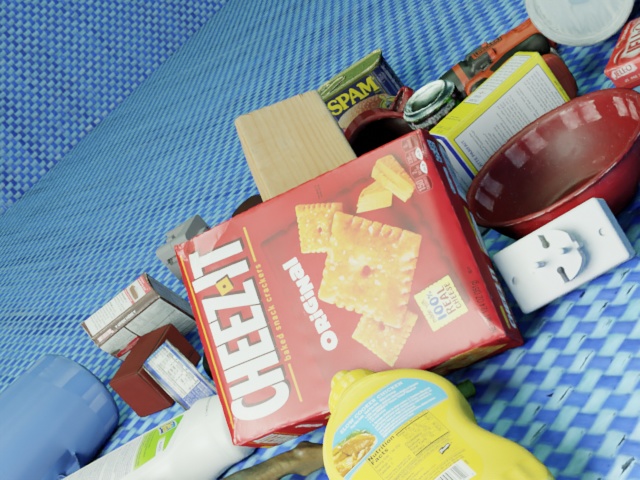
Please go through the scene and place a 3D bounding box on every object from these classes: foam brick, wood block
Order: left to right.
[{"bbox_3d":[-0.169,0.134,1.098,0.051,0.053,0.078,-25,23,36],"label":"foam brick"},{"bbox_3d":[-0.007,-0.045,0.990,0.091,0.090,0.206,-20,37,-4],"label":"wood block"}]

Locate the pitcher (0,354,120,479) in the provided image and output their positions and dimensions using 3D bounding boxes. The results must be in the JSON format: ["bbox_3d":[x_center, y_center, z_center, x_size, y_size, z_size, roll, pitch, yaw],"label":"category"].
[{"bbox_3d":[-0.299,0.232,1.038,0.242,0.149,0.145,-50,7,-36],"label":"pitcher"}]

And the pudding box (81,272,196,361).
[{"bbox_3d":[-0.192,0.091,1.161,0.090,0.039,0.113,-39,-25,1],"label":"pudding box"}]

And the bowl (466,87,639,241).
[{"bbox_3d":[0.194,-0.047,0.834,0.162,0.055,0.162,-34,20,14],"label":"bowl"}]

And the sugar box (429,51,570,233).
[{"bbox_3d":[0.142,-0.072,0.928,0.176,0.093,0.048,-41,19,-4],"label":"sugar box"}]

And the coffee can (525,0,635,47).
[{"bbox_3d":[0.266,-0.258,1.056,0.103,0.103,0.140,-27,11,31],"label":"coffee can"}]

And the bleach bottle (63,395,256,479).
[{"bbox_3d":[-0.143,0.202,0.892,0.251,0.068,0.102,-33,21,13],"label":"bleach bottle"}]

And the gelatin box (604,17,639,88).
[{"bbox_3d":[0.303,-0.178,0.960,0.073,0.030,0.089,-21,26,44],"label":"gelatin box"}]

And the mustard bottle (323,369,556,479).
[{"bbox_3d":[0.055,0.129,0.640,0.096,0.058,0.192,-40,33,-6],"label":"mustard bottle"}]

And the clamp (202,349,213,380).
[{"bbox_3d":[-0.069,0.110,0.995,0.120,0.039,0.172,-45,16,-31],"label":"clamp"}]

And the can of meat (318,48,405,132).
[{"bbox_3d":[0.056,-0.169,1.304,0.102,0.084,0.057,-30,22,25],"label":"can of meat"}]

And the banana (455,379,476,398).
[{"bbox_3d":[0.038,0.160,0.692,0.070,0.037,0.197,-21,27,42],"label":"banana"}]

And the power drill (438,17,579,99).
[{"bbox_3d":[0.175,-0.153,1.095,0.184,0.057,0.187,-36,20,10],"label":"power drill"}]

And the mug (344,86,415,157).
[{"bbox_3d":[0.071,-0.105,1.114,0.081,0.093,0.117,-109,36,-75],"label":"mug"}]

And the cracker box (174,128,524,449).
[{"bbox_3d":[0.016,0.038,0.775,0.214,0.164,0.072,-25,-19,16],"label":"cracker box"}]

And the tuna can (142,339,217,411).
[{"bbox_3d":[-0.120,0.132,0.967,0.033,0.086,0.086,-45,20,-10],"label":"tuna can"}]
